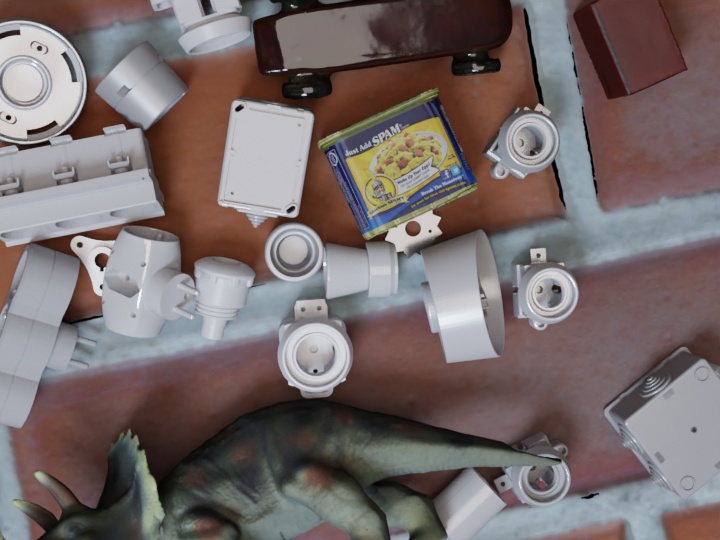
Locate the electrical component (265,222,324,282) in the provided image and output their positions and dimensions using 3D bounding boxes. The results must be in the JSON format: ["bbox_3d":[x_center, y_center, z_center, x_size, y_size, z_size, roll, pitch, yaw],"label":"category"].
[{"bbox_3d":[-0.051,-0.015,0.832,0.045,0.055,0.045,0,94,-5],"label":"electrical component"}]

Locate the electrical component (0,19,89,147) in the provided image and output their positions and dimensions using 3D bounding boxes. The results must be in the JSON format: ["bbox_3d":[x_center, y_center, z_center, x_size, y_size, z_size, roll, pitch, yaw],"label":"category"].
[{"bbox_3d":[-0.256,-0.142,0.813,0.099,0.064,0.099,-3,100,-17],"label":"electrical component"}]

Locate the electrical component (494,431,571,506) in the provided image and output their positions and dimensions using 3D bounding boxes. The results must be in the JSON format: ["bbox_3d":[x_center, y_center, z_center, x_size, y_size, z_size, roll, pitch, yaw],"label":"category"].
[{"bbox_3d":[0.141,0.161,0.862,0.066,0.055,0.048,-27,96,-2],"label":"electrical component"}]

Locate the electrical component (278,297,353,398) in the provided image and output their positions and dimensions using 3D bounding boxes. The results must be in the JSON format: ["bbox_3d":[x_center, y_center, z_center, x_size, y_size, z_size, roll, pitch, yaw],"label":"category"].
[{"bbox_3d":[-0.036,0.063,0.838,0.058,0.057,0.078,-4,95,-5],"label":"electrical component"}]

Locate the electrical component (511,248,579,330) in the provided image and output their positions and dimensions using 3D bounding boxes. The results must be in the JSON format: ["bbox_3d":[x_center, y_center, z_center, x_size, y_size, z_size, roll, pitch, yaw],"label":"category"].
[{"bbox_3d":[0.145,0.017,0.851,0.048,0.055,0.066,-4,95,-5],"label":"electrical component"}]

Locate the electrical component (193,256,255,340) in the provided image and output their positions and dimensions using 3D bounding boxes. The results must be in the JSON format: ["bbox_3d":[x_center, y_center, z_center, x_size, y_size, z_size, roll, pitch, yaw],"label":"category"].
[{"bbox_3d":[-0.110,0.023,0.836,0.048,0.048,0.062,11,100,-6],"label":"electrical component"}]

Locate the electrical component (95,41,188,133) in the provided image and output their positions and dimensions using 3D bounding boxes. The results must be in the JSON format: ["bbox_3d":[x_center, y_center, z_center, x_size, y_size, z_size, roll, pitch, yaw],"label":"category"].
[{"bbox_3d":[-0.164,-0.137,0.814,0.055,0.055,0.047,-45,100,-1],"label":"electrical component"}]

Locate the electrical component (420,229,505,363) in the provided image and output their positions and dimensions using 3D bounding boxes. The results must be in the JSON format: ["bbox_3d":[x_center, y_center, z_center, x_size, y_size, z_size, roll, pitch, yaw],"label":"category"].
[{"bbox_3d":[0.082,0.022,0.828,0.064,0.099,0.099,-13,95,2],"label":"electrical component"}]

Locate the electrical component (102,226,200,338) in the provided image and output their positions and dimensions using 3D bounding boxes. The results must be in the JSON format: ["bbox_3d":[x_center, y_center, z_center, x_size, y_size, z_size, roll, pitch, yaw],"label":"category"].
[{"bbox_3d":[-0.153,0.014,0.815,0.079,0.043,0.077,21,104,30],"label":"electrical component"}]

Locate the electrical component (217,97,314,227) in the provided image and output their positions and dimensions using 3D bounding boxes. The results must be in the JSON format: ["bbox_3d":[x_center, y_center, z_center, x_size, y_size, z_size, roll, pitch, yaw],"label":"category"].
[{"bbox_3d":[-0.073,-0.081,0.826,0.062,0.061,0.096,9,101,-5],"label":"electrical component"}]

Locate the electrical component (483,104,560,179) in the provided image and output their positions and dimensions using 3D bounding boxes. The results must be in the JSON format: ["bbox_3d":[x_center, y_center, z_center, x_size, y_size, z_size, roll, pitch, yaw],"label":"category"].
[{"bbox_3d":[0.128,-0.100,0.841,0.048,0.055,0.066,33,91,-7],"label":"electrical component"}]

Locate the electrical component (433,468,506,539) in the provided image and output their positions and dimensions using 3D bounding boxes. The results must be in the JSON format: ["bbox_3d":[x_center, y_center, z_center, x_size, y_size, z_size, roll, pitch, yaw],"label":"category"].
[{"bbox_3d":[0.074,0.200,0.865,0.081,0.043,0.043,-44,97,-1],"label":"electrical component"}]

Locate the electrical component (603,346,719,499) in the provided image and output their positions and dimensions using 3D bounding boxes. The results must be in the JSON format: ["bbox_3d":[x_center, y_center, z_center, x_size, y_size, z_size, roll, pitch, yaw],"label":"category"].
[{"bbox_3d":[0.263,0.124,0.873,0.100,0.048,0.099,-39,96,-1],"label":"electrical component"}]

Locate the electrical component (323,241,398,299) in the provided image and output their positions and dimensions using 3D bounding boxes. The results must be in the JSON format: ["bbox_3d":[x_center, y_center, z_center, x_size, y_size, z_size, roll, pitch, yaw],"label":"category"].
[{"bbox_3d":[0.000,0.000,0.843,0.055,0.045,0.045,-2,94,-5],"label":"electrical component"}]

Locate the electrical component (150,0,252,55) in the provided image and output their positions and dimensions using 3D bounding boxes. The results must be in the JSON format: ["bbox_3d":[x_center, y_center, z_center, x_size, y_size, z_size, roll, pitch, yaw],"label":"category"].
[{"bbox_3d":[-0.115,-0.198,0.812,0.078,0.058,0.057,-18,93,-3],"label":"electrical component"}]

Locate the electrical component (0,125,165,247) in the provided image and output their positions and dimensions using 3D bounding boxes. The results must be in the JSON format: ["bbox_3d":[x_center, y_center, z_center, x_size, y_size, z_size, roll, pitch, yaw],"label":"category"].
[{"bbox_3d":[-0.215,-0.064,0.806,0.121,0.078,0.063,-12,80,-4],"label":"electrical component"}]

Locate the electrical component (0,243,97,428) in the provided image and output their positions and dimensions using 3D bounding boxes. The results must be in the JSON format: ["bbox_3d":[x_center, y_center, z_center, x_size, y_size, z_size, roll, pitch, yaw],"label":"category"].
[{"bbox_3d":[-0.240,0.055,0.823,0.074,0.052,0.138,20,92,-24],"label":"electrical component"}]
